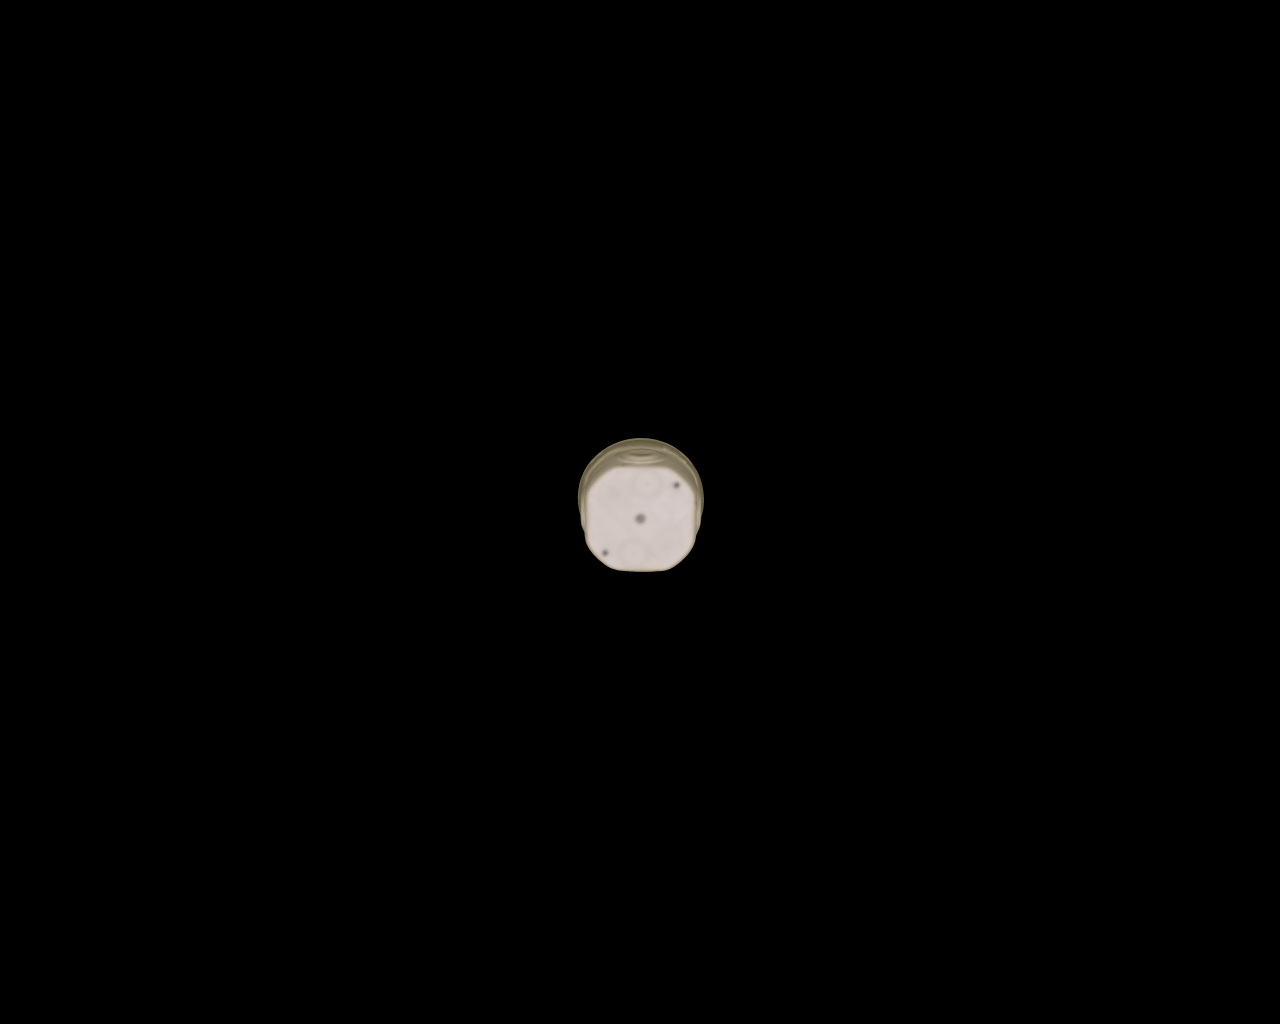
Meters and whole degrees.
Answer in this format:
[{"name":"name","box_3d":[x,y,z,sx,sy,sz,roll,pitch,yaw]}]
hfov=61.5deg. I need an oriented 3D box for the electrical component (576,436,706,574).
[{"name":"electrical component","box_3d":[0.001,-0.003,0.650,0.080,0.080,0.051,0,16,0]}]
